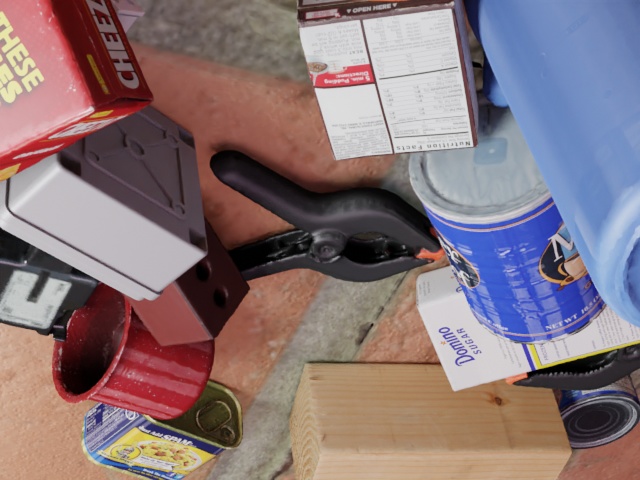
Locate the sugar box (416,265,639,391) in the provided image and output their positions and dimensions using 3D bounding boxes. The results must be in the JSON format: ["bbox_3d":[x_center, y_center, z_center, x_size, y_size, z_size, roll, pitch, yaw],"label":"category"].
[{"bbox_3d":[0.167,0.046,0.780,0.176,0.048,0.093,-15,124,15],"label":"sugar box"}]

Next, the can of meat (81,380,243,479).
[{"bbox_3d":[-0.126,0.148,0.849,0.102,0.057,0.084,28,128,-33],"label":"can of meat"}]

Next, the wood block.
[{"bbox_3d":[0.086,0.162,0.876,0.206,0.091,0.090,2,137,-12],"label":"wood block"}]

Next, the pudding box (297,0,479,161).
[{"bbox_3d":[0.041,-0.098,0.610,0.090,0.039,0.113,-5,141,12],"label":"pudding box"}]

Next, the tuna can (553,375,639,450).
[{"bbox_3d":[0.234,0.146,0.927,0.086,0.034,0.086,-5,138,-5],"label":"tuna can"}]

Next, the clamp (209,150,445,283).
[{"bbox_3d":[-0.005,0.001,0.723,0.171,0.039,0.120,13,140,-14],"label":"clamp"}]

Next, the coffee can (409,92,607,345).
[{"bbox_3d":[0.126,-0.013,0.682,0.103,0.103,0.140,-19,137,11],"label":"coffee can"}]

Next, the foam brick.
[{"bbox_3d":[-0.093,0.023,0.691,0.051,0.053,0.078,-11,122,37],"label":"foam brick"}]

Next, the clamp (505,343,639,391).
[{"bbox_3d":[0.251,0.080,0.851,0.210,0.036,0.164,-23,127,16],"label":"clamp"}]

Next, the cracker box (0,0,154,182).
[{"bbox_3d":[-0.206,-0.093,0.491,0.214,0.072,0.164,-22,94,18],"label":"cracker box"}]

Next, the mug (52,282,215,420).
[{"bbox_3d":[-0.136,0.079,0.756,0.081,0.093,0.117,25,159,-38],"label":"mug"}]

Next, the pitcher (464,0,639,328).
[{"bbox_3d":[0.160,-0.080,0.510,0.145,0.243,0.149,-11,131,3],"label":"pitcher"}]
